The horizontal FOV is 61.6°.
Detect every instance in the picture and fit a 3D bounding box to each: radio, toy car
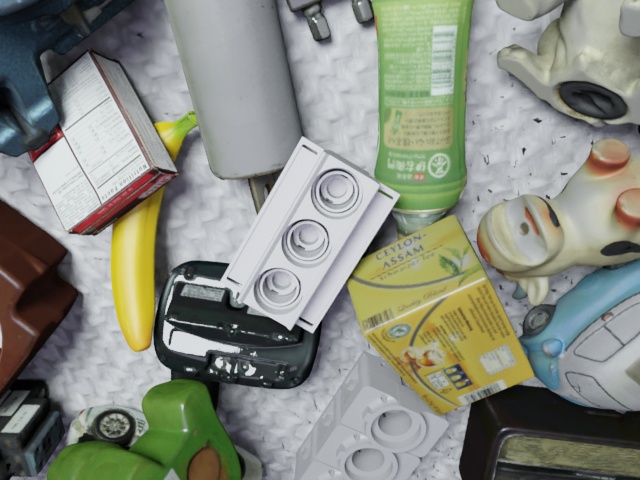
[{"bbox_3d":[0.258,0.220,0.523,0.230,0.073,0.131,8,113,-1],"label":"radio"},{"bbox_3d":[0.256,0.088,0.454,0.109,0.103,0.161,39,111,-14],"label":"toy car"},{"bbox_3d":[-0.159,0.226,0.552,0.202,0.056,0.073,22,118,-6],"label":"toy car"}]

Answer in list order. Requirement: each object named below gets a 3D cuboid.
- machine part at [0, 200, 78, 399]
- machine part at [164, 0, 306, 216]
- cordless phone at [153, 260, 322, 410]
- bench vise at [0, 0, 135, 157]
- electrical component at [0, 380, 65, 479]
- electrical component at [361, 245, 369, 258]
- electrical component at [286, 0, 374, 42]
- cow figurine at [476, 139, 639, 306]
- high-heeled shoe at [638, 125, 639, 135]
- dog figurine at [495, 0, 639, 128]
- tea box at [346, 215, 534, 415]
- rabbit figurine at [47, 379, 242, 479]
[{"bbox_3d":[-0.338,0.048,0.467,0.201,0.087,0.201,39,110,-13],"label":"machine part"},{"bbox_3d":[-0.062,-0.134,0.385,0.079,0.079,0.243,-10,111,6],"label":"machine part"},{"bbox_3d":[-0.079,0.115,0.500,0.147,0.089,0.184,10,124,-2],"label":"cordless phone"},{"bbox_3d":[-0.212,-0.155,0.293,0.224,0.240,0.129,-33,71,-7],"label":"bench vise"},{"bbox_3d":[-0.321,0.188,0.509,0.134,0.115,0.058,1,115,4],"label":"electrical component"},{"bbox_3d":[-0.002,-0.002,0.455,0.102,0.045,0.078,3,114,1],"label":"electrical component"},{"bbox_3d":[0.001,-0.195,0.385,0.063,0.021,0.093,-20,114,10],"label":"electrical component"},{"bbox_3d":[0.214,-0.015,0.413,0.195,0.085,0.127,-9,150,-7],"label":"cow figurine"},{"bbox_3d":[0.269,-0.199,0.349,0.145,0.086,0.248,37,110,-3],"label":"high-heeled shoe"},{"bbox_3d":[0.216,-0.189,0.353,0.121,0.172,0.190,29,85,24],"label":"dog figurine"},{"bbox_3d":[0.101,0.069,0.436,0.098,0.068,0.169,-26,134,11],"label":"tea box"},{"bbox_3d":[-0.152,0.206,0.465,0.170,0.121,0.159,-14,123,31],"label":"rabbit figurine"}]
